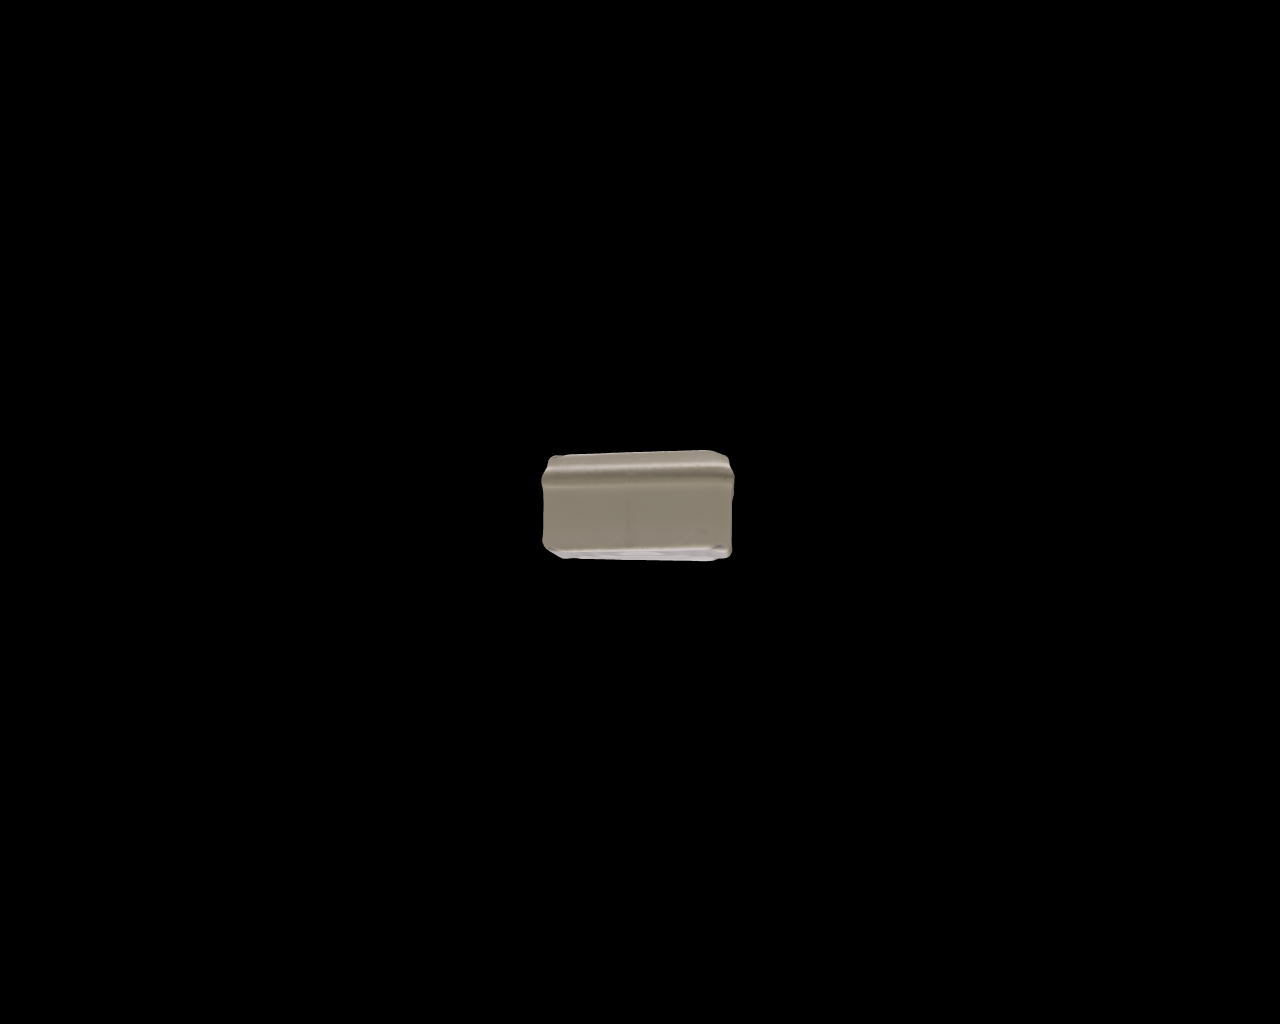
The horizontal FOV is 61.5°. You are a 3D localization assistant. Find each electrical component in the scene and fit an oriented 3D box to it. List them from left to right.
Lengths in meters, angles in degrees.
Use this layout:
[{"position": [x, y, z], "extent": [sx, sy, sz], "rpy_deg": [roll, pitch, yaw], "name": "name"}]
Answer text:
[{"position": [0.001, -0.003, 0.650], "extent": [0.113, 0.057, 0.078], "rpy_deg": [-1, -7, 5], "name": "electrical component"}]
